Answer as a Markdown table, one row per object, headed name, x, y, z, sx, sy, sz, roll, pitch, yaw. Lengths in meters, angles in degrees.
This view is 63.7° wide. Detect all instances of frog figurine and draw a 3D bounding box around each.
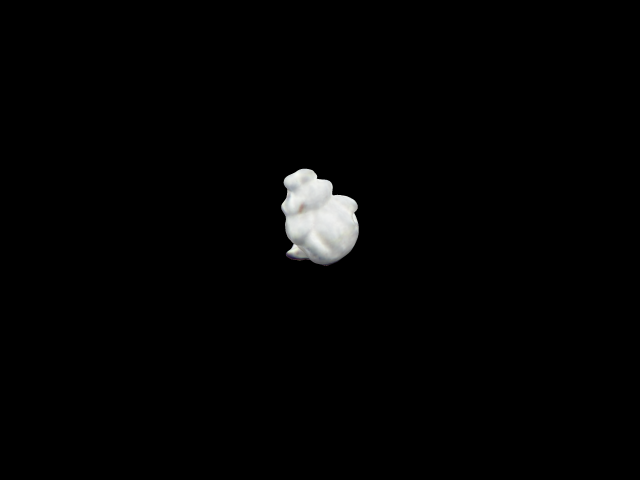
| name | x | y | z | sx | sy | sz | roll | pitch | yaw |
| --- | --- | --- | --- | --- | --- | --- | --- | --- | --- |
| frog figurine | 0.003 | -0.043 | 0.850 | 0.138 | 0.156 | 0.125 | -21 | 42 | -25 |
